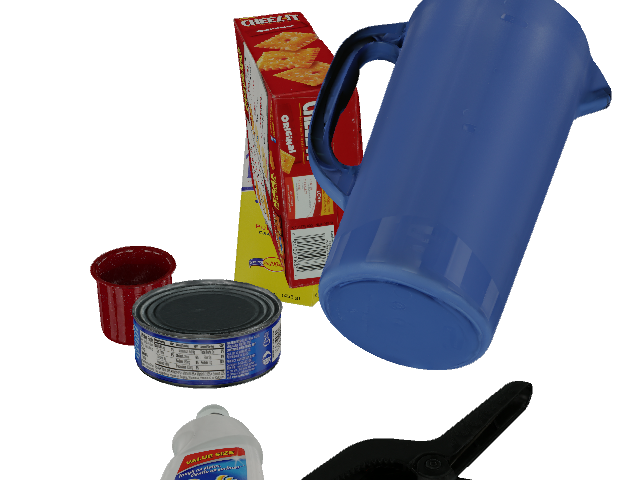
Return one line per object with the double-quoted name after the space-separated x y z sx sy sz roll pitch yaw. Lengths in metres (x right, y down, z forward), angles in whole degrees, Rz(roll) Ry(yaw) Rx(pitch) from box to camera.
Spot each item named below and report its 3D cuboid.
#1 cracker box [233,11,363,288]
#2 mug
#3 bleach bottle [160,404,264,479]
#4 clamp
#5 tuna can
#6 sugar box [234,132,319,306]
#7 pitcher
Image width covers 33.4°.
-0.019 -0.084 0.893 0.072 0.164 0.214 -9 28 -8 "cracker box"
-0.214 0.059 1.191 0.117 0.081 0.093 25 36 37 "mug"
-0.093 0.212 0.833 0.102 0.068 0.251 -3 26 -4 "bleach bottle"
0.077 0.155 0.711 0.210 0.036 0.164 -5 28 -4 "clamp"
-0.065 0.053 0.615 0.086 0.034 0.086 1 18 0 "tuna can"
-0.037 -0.026 1.118 0.093 0.176 0.048 8 16 14 "sugar box"
0.076 -0.046 0.691 0.149 0.242 0.145 -17 -50 46 "pitcher"
